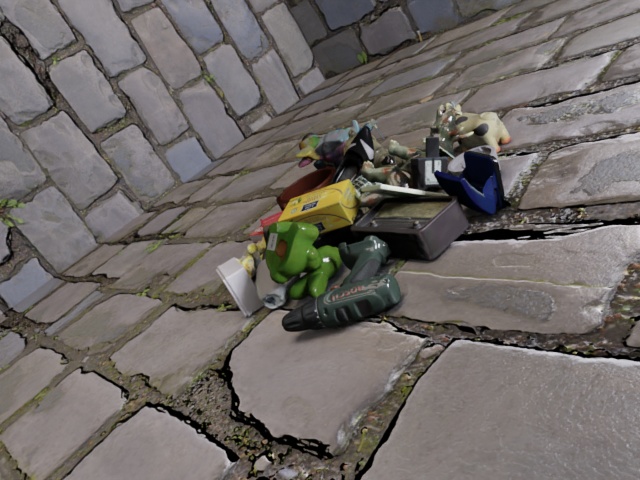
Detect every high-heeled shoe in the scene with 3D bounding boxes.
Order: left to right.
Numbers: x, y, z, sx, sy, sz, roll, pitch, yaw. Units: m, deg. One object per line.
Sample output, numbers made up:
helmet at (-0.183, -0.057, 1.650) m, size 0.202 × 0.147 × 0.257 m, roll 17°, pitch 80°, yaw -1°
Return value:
high-heeled shoe at (0.062, -0.178, 1.429) m, size 0.086 × 0.248 × 0.145 m, roll 28°, pitch 32°, yaw 31°

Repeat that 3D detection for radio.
radio at (0.176, -0.027, 1.108) m, size 0.131 × 0.073 × 0.230 m, roll -40°, pitch 22°, yaw -26°

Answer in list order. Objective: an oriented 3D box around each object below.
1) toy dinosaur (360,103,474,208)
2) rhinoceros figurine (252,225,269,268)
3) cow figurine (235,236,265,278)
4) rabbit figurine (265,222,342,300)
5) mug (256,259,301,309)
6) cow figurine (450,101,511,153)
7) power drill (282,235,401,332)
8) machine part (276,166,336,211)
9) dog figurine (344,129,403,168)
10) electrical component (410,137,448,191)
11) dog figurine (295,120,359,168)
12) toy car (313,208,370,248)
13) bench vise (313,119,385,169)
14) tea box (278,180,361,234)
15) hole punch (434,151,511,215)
toy dinosaur at (0.210, -0.146, 1.286) m, size 0.405 × 0.131 × 0.192 m, roll -48°, pitch 37°, yaw -17°
rhinoceros figurine at (-0.096, 0.017, 1.338) m, size 0.073 × 0.111 × 0.190 m, roll 0°, pitch 46°, yaw 26°
cow figurine at (-0.174, 0.055, 1.396) m, size 0.167 × 0.068 × 0.098 m, roll -45°, pitch -2°, yaw -35°
rabbit figurine at (-0.018, 0.047, 1.128) m, size 0.121 × 0.170 × 0.159 m, roll -8°, pitch 71°, yaw 48°
mug at (-0.091, 0.098, 1.192) m, size 0.110 × 0.080 × 0.107 m, roll -18°, pitch 36°, yaw 14°
cow figurine at (0.372, -0.284, 1.354) m, size 0.085 × 0.127 × 0.195 m, roll -35°, pitch 24°, yaw -19°
power drill at (0.048, 0.083, 1.030) m, size 0.232 × 0.085 × 0.207 m, roll -17°, pitch 21°, yaw 28°
machine part at (-0.022, -0.132, 1.590) m, size 0.201 × 0.087 × 0.202 m, roll -32°, pitch 20°, yaw -3°
dog figurine at (0.155, -0.237, 1.487) m, size 0.121 × 0.172 × 0.191 m, roll -47°, pitch 17°, yaw -13°
electrical component at (0.242, -0.167, 1.197) m, size 0.075 × 0.119 × 0.048 m, roll -8°, pitch 8°, yaw -12°
dog figurine at (0.035, -0.265, 1.666) m, size 0.219 × 0.191 × 0.108 m, roll -22°, pitch -20°, yaw 2°
toy car at (0.042, -0.009, 1.245) m, size 0.202 × 0.073 × 0.056 m, roll -26°, pitch 22°, yaw 12°
bench vise at (0.088, -0.316, 1.793) m, size 0.240 × 0.129 × 0.224 m, roll -35°, pitch 6°, yaw 28°
tea box at (0.000, -0.066, 1.229) m, size 0.170 × 0.068 × 0.098 m, roll -16°, pitch 30°, yaw 28°
hole punch at (0.297, -0.103, 1.061) m, size 0.092 × 0.115 × 0.142 m, roll -28°, pitch 22°, yaw -12°
